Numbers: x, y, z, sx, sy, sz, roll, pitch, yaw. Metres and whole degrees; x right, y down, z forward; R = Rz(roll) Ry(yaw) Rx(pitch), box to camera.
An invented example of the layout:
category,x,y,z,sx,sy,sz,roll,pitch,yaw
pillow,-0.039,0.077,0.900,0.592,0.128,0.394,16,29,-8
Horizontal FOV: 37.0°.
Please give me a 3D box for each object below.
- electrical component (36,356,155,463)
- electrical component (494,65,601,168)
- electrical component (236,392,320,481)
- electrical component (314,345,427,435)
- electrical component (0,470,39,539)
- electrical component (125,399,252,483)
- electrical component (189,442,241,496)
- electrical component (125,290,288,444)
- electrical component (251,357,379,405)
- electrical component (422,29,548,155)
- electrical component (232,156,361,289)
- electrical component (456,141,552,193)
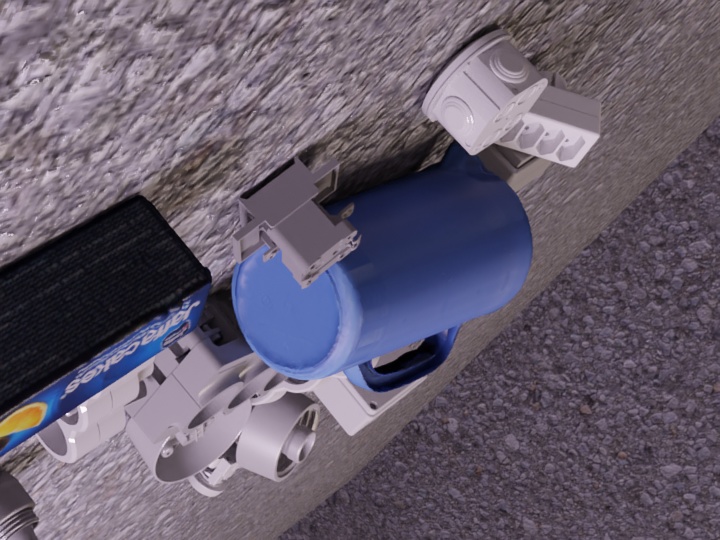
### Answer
category,x,y,z,sx,sy,sz,roll,pitch,yaw
electrical component,-0.147,0.055,0.630,0.074,0.052,0.138,-33,165,-38
electrical component,0.150,-0.137,0.881,0.047,0.083,0.075,120,-17,-57
electrical component,-0.086,0.188,1.221,0.108,0.060,0.108,-54,159,-31
electrical component,0.000,0.107,1.182,0.109,0.108,0.056,-31,167,-44
electrical component,-0.240,0.172,0.733,0.043,0.062,0.043,-40,169,-10
electrical component,-0.140,0.123,0.880,0.099,0.064,0.099,-40,169,-10
electrical component,-0.165,0.225,1.234,0.055,0.048,0.066,-54,166,18
electrical component,-0.100,0.065,0.803,0.089,0.061,0.150,-47,168,26
electrical component,-0.047,0.083,0.976,0.138,0.052,0.074,-17,173,11
electrical component,0.087,-0.124,0.749,0.080,0.051,0.080,-40,169,-10
electrical component,-0.037,-0.027,0.664,0.081,0.063,0.042,-39,167,-15
electrical component,0.132,-0.109,0.930,0.096,0.061,0.061,-34,166,-34
